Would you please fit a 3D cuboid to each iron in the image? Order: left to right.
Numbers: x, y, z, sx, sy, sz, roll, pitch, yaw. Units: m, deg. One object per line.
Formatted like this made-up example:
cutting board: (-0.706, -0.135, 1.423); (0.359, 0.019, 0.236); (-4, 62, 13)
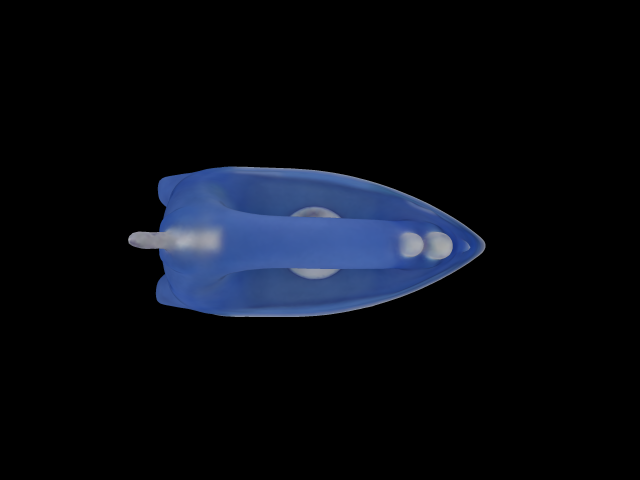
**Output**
iron: (0.004, 0.001, 0.400); (0.258, 0.141, 0.119); (0, 90, 0)
